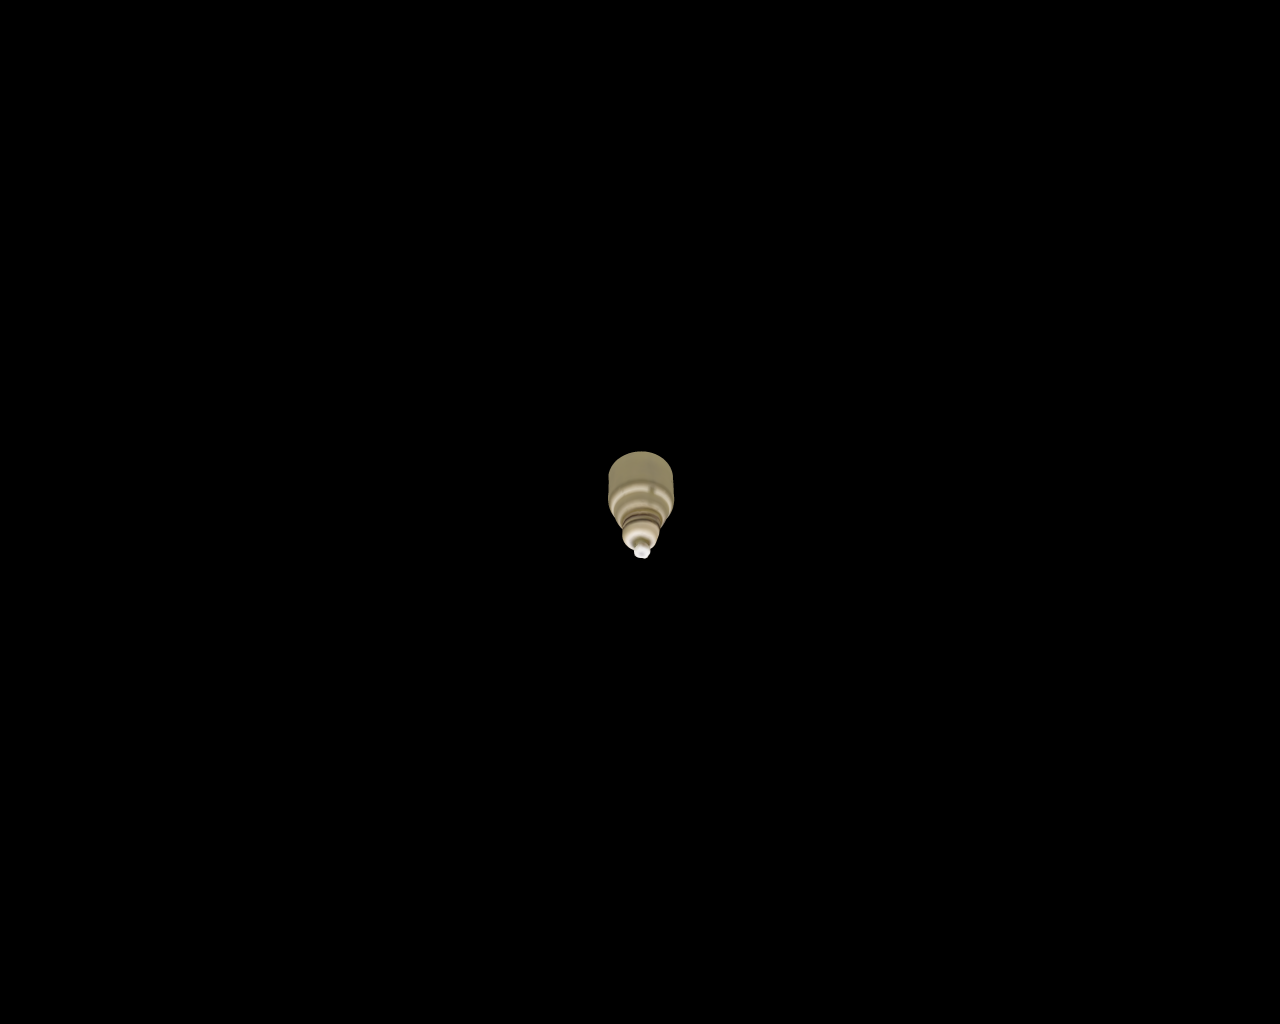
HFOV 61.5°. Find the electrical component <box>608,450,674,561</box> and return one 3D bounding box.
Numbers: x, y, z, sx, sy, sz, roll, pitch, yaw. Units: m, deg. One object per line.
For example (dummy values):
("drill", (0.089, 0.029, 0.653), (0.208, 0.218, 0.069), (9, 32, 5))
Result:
("electrical component", (0.001, -0.003, 0.650), (0.040, 0.040, 0.078), (0, 44, 0))
